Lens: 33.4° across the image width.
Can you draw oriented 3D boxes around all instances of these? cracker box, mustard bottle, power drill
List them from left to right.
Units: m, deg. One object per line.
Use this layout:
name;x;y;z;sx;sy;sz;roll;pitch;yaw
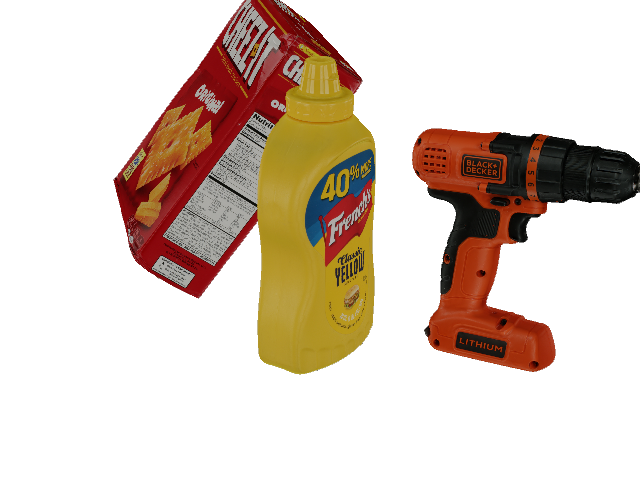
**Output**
cracker box;-0.076;-0.085;0.855;0.072;0.214;0.164;31;14;-27
mustard bottle;-0.001;-0.019;0.666;0.058;0.192;0.096;16;28;32
power drill;0.159;0.006;0.859;0.185;0.188;0.057;11;16;29
